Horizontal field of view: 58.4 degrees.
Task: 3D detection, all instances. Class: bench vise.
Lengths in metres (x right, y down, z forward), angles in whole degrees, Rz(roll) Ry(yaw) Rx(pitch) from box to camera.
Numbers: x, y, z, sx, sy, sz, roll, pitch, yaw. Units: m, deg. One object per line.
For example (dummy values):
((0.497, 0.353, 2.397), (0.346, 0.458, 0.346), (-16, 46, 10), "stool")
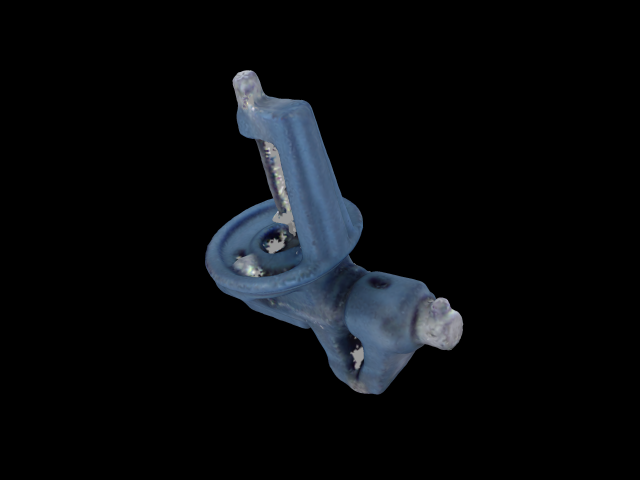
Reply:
((0.008, -0.006, 0.408), (0.207, 0.220, 0.121), (12, 45, 13), "bench vise")
